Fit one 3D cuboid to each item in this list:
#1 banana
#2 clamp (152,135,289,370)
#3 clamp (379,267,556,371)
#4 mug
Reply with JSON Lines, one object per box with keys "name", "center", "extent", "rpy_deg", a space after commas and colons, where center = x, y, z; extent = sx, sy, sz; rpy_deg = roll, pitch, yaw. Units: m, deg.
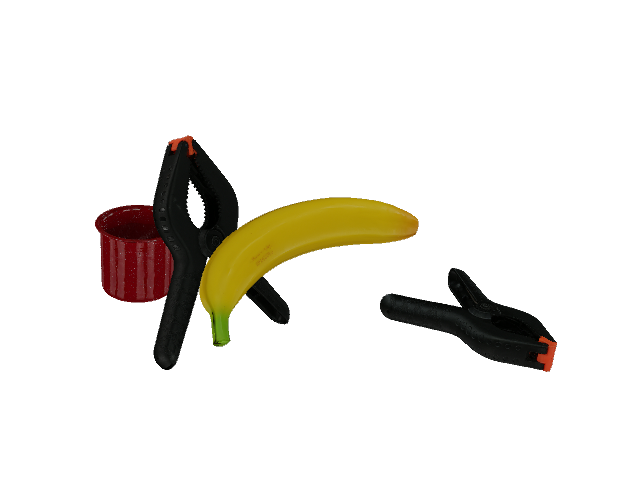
{"name": "banana", "center": [-0.017, 0.007, 0.773], "extent": [0.197, 0.069, 0.037], "rpy_deg": [-29, -6, -30]}
{"name": "clamp", "center": [-0.102, 0.006, 1.014], "extent": [0.036, 0.210, 0.164], "rpy_deg": [-8, 0, 44]}
{"name": "clamp", "center": [0.157, 0.073, 1.030], "extent": [0.172, 0.039, 0.120], "rpy_deg": [24, 36, 29]}
{"name": "mug", "center": [-0.210, 0.012, 1.191], "extent": [0.093, 0.081, 0.117], "rpy_deg": [-19, 35, -39]}
